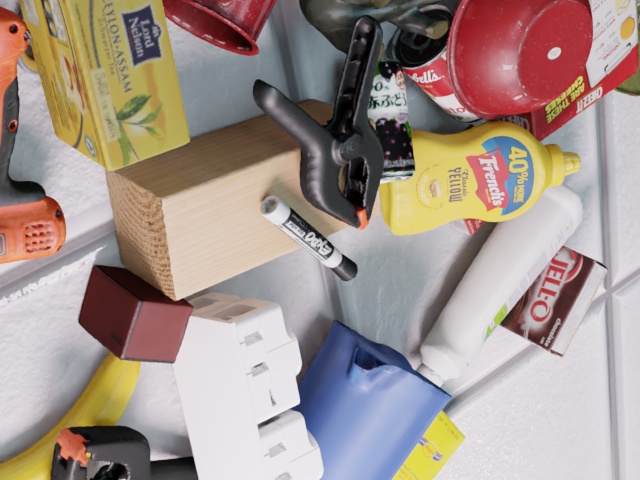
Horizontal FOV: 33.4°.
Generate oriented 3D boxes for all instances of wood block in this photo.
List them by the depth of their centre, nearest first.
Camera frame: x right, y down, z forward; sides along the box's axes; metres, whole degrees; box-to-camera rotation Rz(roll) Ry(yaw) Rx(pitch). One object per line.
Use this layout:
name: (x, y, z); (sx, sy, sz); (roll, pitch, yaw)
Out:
wood block: (-0.059, -0.039, 0.875); (0.205, 0.090, 0.091); (-24, 122, -31)

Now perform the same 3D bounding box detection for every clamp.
clamp: (0.019, -0.087, 0.830); (0.120, 0.039, 0.171); (-38, 136, -15)
clamp: (-0.165, 0.207, 0.901); (0.164, 0.036, 0.210); (-41, 147, -24)

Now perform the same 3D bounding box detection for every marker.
marker: (-0.006, 0.001, 0.862); (0.020, 0.020, 0.121); (-56, 134, -6)

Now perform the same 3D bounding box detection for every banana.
banana: (-0.214, 0.160, 0.868); (0.197, 0.037, 0.069); (-37, 131, -22)

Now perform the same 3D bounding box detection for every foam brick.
foam brick: (-0.149, 0.059, 0.852); (0.051, 0.078, 0.053); (9, 104, -43)

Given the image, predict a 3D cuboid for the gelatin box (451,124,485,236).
gelatin box: (0.154, -0.060, 1.084); (0.073, 0.030, 0.089); (-45, 131, -16)

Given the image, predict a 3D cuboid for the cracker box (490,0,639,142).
cracker box: (0.230, -0.227, 1.041); (0.164, 0.072, 0.213); (-34, 132, -23)

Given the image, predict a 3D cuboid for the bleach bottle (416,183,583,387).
bleach bottle: (0.179, 0.051, 1.121); (0.251, 0.068, 0.102); (-53, 157, -7)

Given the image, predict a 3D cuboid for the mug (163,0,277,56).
mug: (-0.068, -0.196, 0.788); (0.093, 0.117, 0.081); (27, 85, -10)

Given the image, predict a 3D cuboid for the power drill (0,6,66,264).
power drill: (-0.264, -0.061, 0.716); (0.184, 0.057, 0.188); (-11, 118, -32)

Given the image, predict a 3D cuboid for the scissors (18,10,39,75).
scissors: (-0.176, -0.201, 0.757); (0.096, 0.016, 0.202); (-14, 117, -35)

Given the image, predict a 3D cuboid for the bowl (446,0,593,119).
bowl: (0.190, -0.175, 0.946); (0.161, 0.055, 0.162); (-18, 125, -28)

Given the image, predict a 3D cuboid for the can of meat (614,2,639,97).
can of meat: (0.378, -0.207, 1.190); (0.083, 0.058, 0.102); (1, 108, -42)

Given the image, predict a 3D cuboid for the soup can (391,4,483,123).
soup can: (0.121, -0.161, 0.987); (0.102, 0.069, 0.068); (35, 84, -43)

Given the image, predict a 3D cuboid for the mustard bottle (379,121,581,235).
mustard bottle: (0.154, -0.063, 1.012); (0.191, 0.058, 0.096); (-7, 110, -9)

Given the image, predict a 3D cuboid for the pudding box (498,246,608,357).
pudding box: (0.251, 0.060, 1.176); (0.039, 0.090, 0.113); (22, 94, -44)

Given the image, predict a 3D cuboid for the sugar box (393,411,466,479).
sugar box: (0.073, 0.252, 1.141); (0.176, 0.048, 0.093); (-52, 132, -12)

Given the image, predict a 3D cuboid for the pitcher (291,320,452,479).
pitcher: (0.012, 0.211, 1.026); (0.149, 0.145, 0.243); (33, 90, -25)
